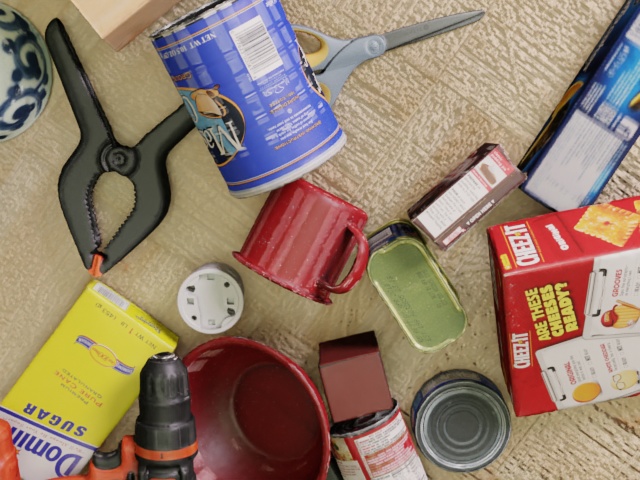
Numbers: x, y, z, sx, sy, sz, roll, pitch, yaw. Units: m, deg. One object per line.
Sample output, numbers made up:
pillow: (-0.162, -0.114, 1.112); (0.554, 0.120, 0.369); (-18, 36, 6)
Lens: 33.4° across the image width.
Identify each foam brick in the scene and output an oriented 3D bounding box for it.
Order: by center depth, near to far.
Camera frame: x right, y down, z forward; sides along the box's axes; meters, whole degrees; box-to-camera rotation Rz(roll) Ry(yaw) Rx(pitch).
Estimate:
foam brick: (0.029, 0.114, 0.900); (0.053, 0.078, 0.051); (-14, 98, 3)

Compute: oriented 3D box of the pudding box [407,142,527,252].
pudding box: (0.115, -0.037, 0.856); (0.090, 0.113, 0.039); (-42, 94, 6)

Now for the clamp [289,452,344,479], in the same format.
clamp: (-0.003, 0.262, 0.944); (0.120, 0.039, 0.171); (14, 99, -2)

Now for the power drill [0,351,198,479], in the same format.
power drill: (-0.194, 0.182, 0.880); (0.187, 0.057, 0.184); (0, 100, 1)

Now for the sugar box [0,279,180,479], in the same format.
sugar box: (-0.210, 0.130, 0.921); (0.093, 0.048, 0.176); (36, 97, -6)

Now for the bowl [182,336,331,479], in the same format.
bowl: (-0.051, 0.153, 0.901); (0.162, 0.055, 0.162); (7, 104, 28)

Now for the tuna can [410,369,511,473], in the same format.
tuna can: (0.122, 0.158, 0.928); (0.086, 0.034, 0.086); (0, 100, 0)

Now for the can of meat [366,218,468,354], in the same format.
can of meat: (0.077, 0.038, 0.883); (0.057, 0.084, 0.102); (-32, 97, 5)

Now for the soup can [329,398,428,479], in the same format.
soup can: (0.053, 0.196, 0.918); (0.068, 0.068, 0.102); (-21, 99, 4)

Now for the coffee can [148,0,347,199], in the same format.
coffee can: (-0.055, -0.117, 0.825); (0.103, 0.103, 0.140); (-26, 107, 4)

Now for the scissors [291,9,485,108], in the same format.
scissors: (0.037, -0.141, 0.888); (0.201, 0.016, 0.096); (-2, 105, -4)

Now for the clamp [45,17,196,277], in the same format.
clamp: (-0.155, -0.072, 0.891); (0.164, 0.036, 0.210); (6, 96, 0)

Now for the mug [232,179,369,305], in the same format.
mug: (-0.006, 0.001, 0.867); (0.093, 0.117, 0.081); (23, 95, -46)

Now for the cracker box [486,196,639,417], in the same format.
cracker box: (0.250, 0.047, 0.862); (0.213, 0.072, 0.164); (-11, 127, 3)

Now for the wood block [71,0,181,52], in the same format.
wood block: (-0.110, -0.249, 0.821); (0.206, 0.091, 0.090); (-39, 96, 0)
